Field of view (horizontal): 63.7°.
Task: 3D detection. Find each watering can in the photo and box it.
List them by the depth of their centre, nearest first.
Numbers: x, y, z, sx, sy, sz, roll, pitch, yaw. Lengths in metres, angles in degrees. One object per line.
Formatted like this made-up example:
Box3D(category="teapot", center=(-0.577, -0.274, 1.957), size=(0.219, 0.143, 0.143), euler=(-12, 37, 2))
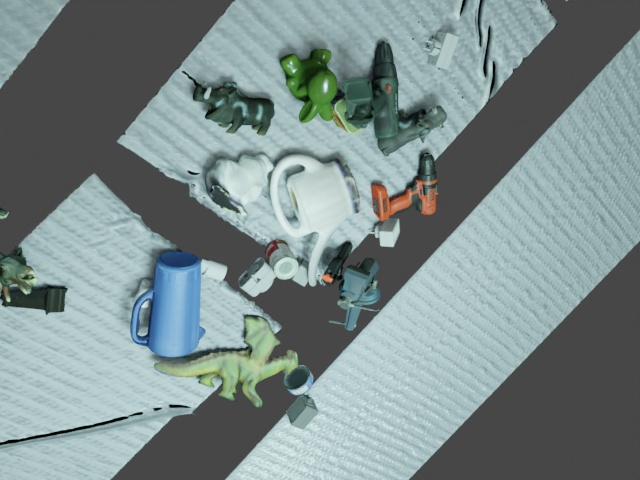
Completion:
Box3D(category="watering can", center=(0.004, -0.067, 1.326), size=(0.225, 0.105, 0.343), euler=(-23, 109, -9))

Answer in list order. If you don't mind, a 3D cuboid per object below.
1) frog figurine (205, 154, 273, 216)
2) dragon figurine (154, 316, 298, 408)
Box3D(category="frog figurine", center=(-0.195, -0.151, 1.243), size=(0.136, 0.122, 0.162), euler=(40, 60, -22))
Box3D(category="dragon figurine", center=(-0.229, 0.323, 1.451), size=(0.406, 0.123, 0.244), euler=(29, 84, -31))
